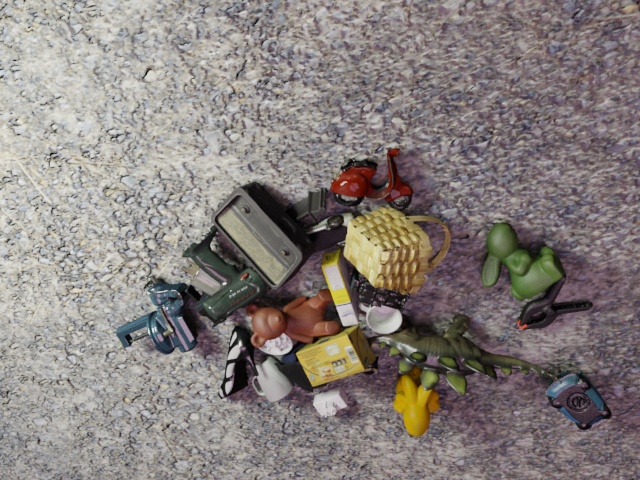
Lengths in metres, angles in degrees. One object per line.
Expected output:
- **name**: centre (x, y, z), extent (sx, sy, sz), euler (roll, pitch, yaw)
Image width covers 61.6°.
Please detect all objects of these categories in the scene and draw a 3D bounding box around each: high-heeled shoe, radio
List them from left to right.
- **high-heeled shoe**: centre (-0.244, 0.338, 1.464), extent (0.248, 0.086, 0.145), euler (-41, 72, 40)
- **radio**: centre (-0.126, -0.014, 1.218), extent (0.229, 0.073, 0.131), euler (46, 123, 3)

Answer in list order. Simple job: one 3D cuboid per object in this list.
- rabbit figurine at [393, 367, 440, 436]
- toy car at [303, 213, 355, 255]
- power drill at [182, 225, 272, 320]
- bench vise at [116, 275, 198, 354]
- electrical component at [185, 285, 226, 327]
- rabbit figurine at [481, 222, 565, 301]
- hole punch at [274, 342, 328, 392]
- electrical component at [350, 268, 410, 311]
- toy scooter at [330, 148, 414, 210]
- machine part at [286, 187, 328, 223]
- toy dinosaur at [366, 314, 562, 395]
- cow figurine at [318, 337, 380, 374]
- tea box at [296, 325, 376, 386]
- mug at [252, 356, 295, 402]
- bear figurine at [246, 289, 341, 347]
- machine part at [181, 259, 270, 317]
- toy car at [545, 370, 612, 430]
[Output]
- **rabbit figurine**: centre (0.253, 0.412, 1.370), extent (0.122, 0.173, 0.162), euler (8, 121, 8)
- **toy car**: centre (-0.003, -0.004, 1.261), extent (0.202, 0.056, 0.073), euler (-19, 116, 18)
- **power drill**: centre (-0.209, 0.061, 1.281), extent (0.232, 0.086, 0.207), euler (-41, 99, -19)
- **bench vise**: centre (-0.435, 0.211, 1.387), extent (0.241, 0.129, 0.223), euler (-25, 112, 11)
- **electrical component**: centre (-0.284, 0.154, 1.366), extent (0.048, 0.075, 0.119), euler (-31, 106, 21)
- **rabbit figurine**: centre (0.438, 0.041, 1.215), extent (0.170, 0.121, 0.159), euler (49, 121, 4)
- **hole punch**: centre (-0.035, 0.329, 1.422), extent (0.142, 0.092, 0.116), euler (39, 139, -20)
- **electrical component**: centre (0.139, 0.105, 1.264), extent (0.134, 0.115, 0.058), euler (17, 113, -1)
- **toy scooter**: centre (0.116, -0.138, 1.169), extent (0.184, 0.075, 0.135), euler (5, 117, 1)
- **machine part**: centre (-0.040, -0.065, 1.231), extent (0.139, 0.084, 0.039), euler (-25, 138, 31)
- **toy dinosaur**: centre (0.314, 0.274, 1.280), extent (0.472, 0.199, 0.104), euler (1, 119, 9)
- **cow figurine**: centre (0.072, 0.290, 1.374), extent (0.167, 0.098, 0.068), euler (17, 123, -2)
- **tea box**: centre (0.037, 0.281, 1.301), extent (0.170, 0.068, 0.098), euler (-25, 91, 35)
- **mug**: centre (-0.137, 0.373, 1.458), extent (0.110, 0.081, 0.107), euler (-23, 99, 30)
- **bear figurine**: centre (-0.069, 0.189, 1.297), extent (0.196, 0.120, 0.132), euler (3, 158, -32)
- **machine part**: centre (-0.230, 0.117, 1.338), extent (0.243, 0.079, 0.079), euler (30, 116, -8)
- **toy car**: centre (0.644, 0.387, 1.345), extent (0.161, 0.103, 0.109), euler (43, 113, -2)
